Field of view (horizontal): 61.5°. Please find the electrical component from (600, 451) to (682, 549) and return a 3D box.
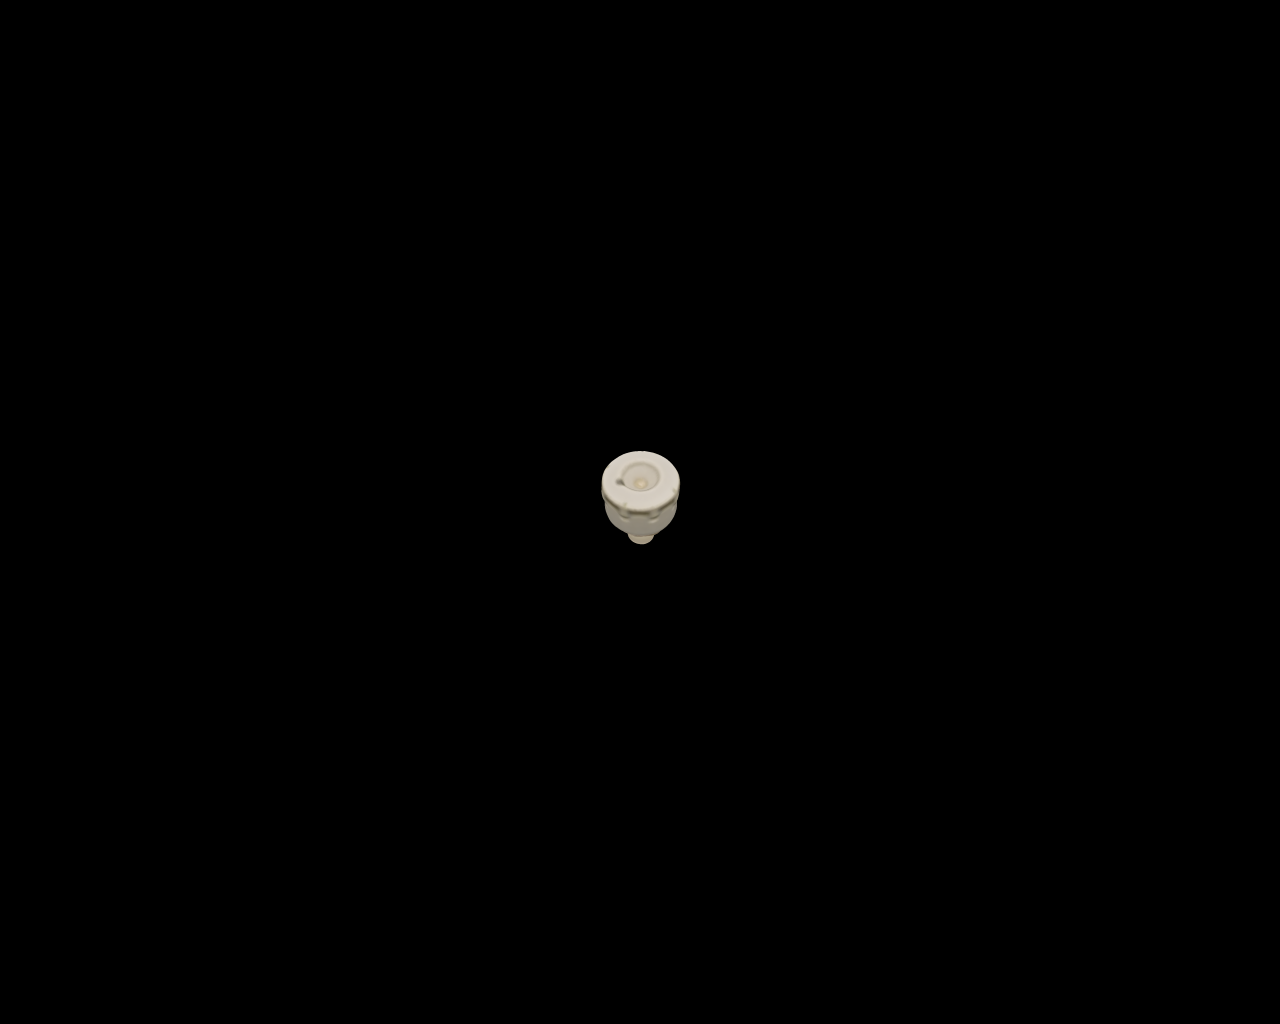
[{"bbox_3d":[0.001,-0.003,0.650,0.048,0.048,0.062,0,-38,0],"label":"electrical component"}]
